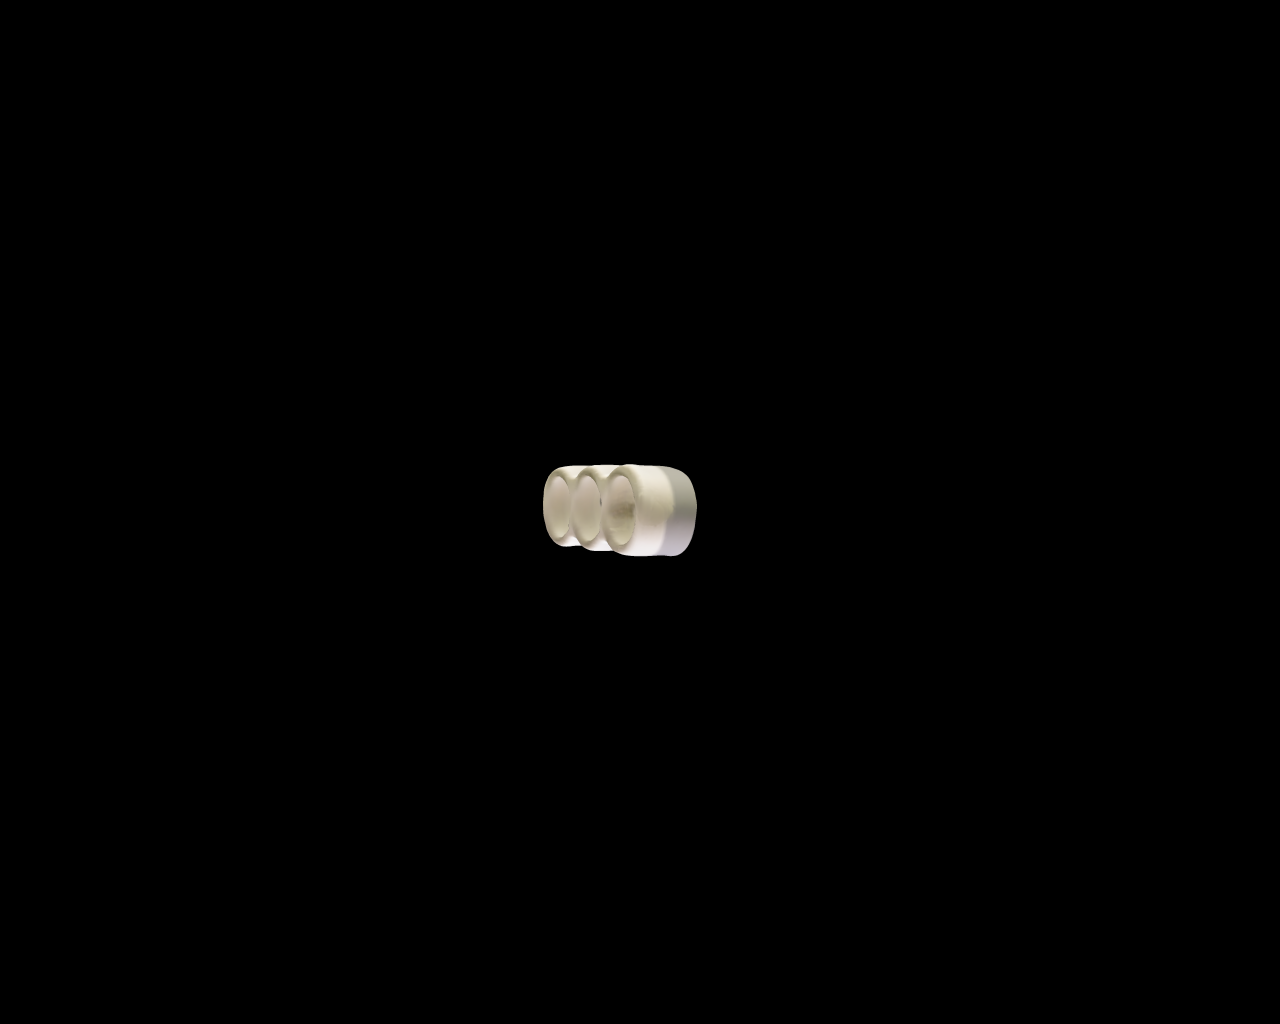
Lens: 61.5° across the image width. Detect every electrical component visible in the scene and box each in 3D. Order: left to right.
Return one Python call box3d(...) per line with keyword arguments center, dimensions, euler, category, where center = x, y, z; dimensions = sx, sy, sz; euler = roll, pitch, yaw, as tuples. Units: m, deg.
box3d(center=(0.001, -0.003, 0.650), dimensions=(0.074, 0.052, 0.138), euler=(-1, 3, -28), category="electrical component")
